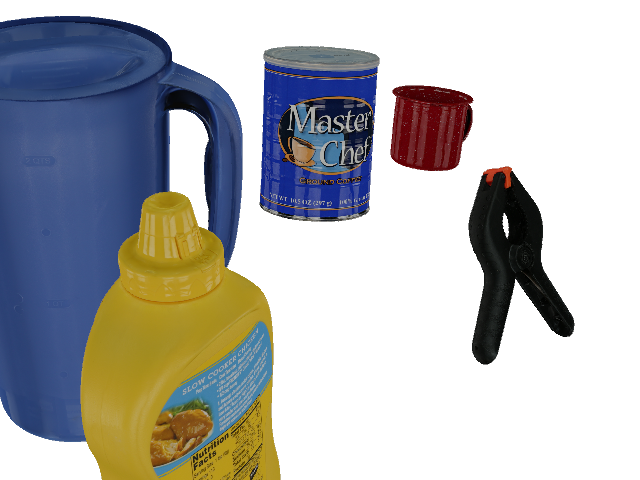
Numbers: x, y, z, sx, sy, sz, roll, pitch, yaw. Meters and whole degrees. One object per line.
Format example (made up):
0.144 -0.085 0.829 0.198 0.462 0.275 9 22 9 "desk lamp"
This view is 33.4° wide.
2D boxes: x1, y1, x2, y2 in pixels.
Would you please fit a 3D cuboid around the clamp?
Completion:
0.163 0.024 0.943 0.120 0.171 0.039 -24 8 -41 "clamp"

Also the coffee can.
-0.002 -0.098 0.963 0.103 0.140 0.103 2 18 -1 "coffee can"

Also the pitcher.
-0.139 -0.002 0.638 0.144 0.243 0.149 -21 37 -33 "pitcher"

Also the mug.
0.134 -0.131 1.242 0.117 0.081 0.093 -14 27 -42 "mug"

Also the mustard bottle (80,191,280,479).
-0.057 0.068 0.449 0.058 0.192 0.096 19 36 30 "mustard bottle"
